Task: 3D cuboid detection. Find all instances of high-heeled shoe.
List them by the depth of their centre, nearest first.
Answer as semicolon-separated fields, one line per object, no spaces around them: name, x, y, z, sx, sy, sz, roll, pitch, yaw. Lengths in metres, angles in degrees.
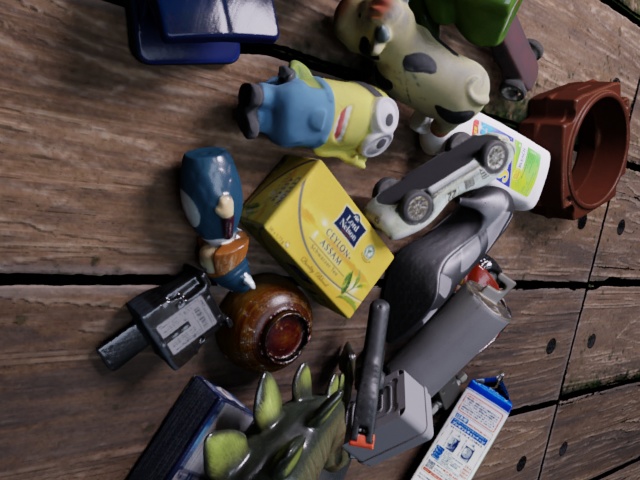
high-heeled shoe;0.178;0.035;0.742;0.145;0.086;0.248;9;114;-49

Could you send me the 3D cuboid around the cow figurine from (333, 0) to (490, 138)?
cow figurine;0.099;-0.195;0.582;0.195;0.127;0.085;30;80;-14

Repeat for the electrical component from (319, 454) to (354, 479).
electrical component;0.017;0.308;0.717;0.078;0.045;0.102;34;81;-39

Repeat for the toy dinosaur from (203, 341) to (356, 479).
toy dinosaur;-0.063;0.245;0.521;0.471;0.105;0.198;-49;149;-47

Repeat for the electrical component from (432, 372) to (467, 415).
electrical component;0.196;0.231;0.847;0.094;0.021;0.063;-35;121;-24

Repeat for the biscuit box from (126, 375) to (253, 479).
biscuit box;-0.154;0.247;0.558;0.059;0.063;0.202;42;77;-38

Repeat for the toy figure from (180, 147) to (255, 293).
toy figure;-0.100;-0.013;0.529;0.058;0.064;0.154;-5;115;1

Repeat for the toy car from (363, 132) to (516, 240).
toy car;0.142;-0.070;0.638;0.202;0.074;0.056;-32;121;-14

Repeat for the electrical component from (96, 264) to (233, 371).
electrical component;-0.154;0.085;0.524;0.119;0.048;0.074;-34;120;-27

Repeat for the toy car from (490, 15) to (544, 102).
toy car;0.245;-0.275;0.723;0.202;0.053;0.089;38;75;-42

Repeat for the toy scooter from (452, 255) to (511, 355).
toy scooter;0.223;0.112;0.804;0.135;0.075;0.183;-45;130;-17

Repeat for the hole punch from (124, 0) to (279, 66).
hole punch;-0.103;-0.212;0.456;0.142;0.092;0.115;-13;107;-30

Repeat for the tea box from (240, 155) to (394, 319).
tea box;-0.001;-0.002;0.602;0.098;0.068;0.169;-53;126;-14

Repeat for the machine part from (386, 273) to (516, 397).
machine part;0.172;0.138;0.726;0.079;0.079;0.243;23;114;-39

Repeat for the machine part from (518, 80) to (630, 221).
machine part;0.415;-0.146;0.868;0.201;0.087;0.201;-24;117;-31

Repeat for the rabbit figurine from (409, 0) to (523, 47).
rabbit figurine;0.141;-0.291;0.591;0.121;0.170;0.159;-60;170;-5

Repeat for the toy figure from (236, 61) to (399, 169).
toy figure;0.001;-0.135;0.559;0.180;0.089;0.082;-1;146;-28
